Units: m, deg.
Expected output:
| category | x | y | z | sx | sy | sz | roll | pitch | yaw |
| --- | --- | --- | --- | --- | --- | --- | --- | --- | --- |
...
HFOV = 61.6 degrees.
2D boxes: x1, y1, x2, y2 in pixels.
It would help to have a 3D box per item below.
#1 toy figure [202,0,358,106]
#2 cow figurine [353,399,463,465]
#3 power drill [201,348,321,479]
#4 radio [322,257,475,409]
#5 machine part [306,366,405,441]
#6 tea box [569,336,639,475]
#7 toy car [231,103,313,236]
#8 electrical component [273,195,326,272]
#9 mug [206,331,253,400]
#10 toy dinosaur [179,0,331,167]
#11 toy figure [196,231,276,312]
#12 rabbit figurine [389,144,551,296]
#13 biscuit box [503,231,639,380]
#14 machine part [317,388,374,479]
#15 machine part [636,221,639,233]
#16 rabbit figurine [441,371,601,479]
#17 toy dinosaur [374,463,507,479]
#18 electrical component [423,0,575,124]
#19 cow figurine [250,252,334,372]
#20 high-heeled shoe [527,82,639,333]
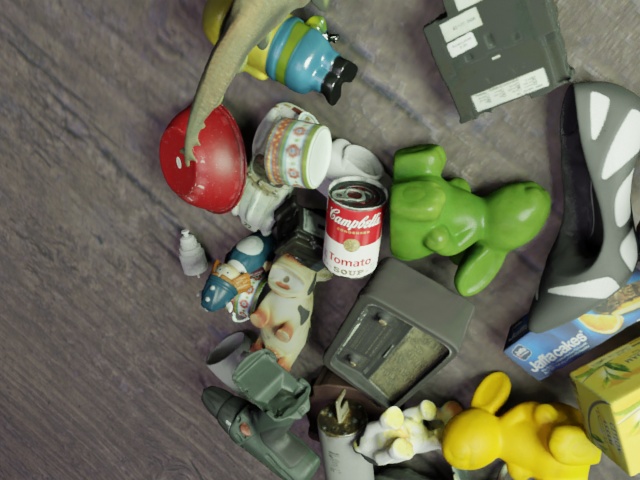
| category | x | y | z | sx | sy | sz | roll | pitch | yaw |
| --- | --- | --- | --- | --- | --- | --- | --- | --- | --- |
| toy figure | -0.047 | -0.223 | 0.605 | 0.180 | 0.082 | 0.089 | 32 | 158 | 12 |
| cow figurine | 0.130 | 0.271 | 0.754 | 0.098 | 0.167 | 0.068 | -44 | 54 | 41 |
| power drill | -0.095 | 0.254 | 0.798 | 0.232 | 0.086 | 0.207 | 35 | 133 | 21 |
| radio | 0.092 | 0.129 | 0.706 | 0.131 | 0.073 | 0.229 | 32 | 142 | 7 |
| machine part | 0.055 | 0.281 | 0.859 | 0.180 | 0.056 | 0.179 | 12 | 121 | 21 |
| tea box | 0.359 | 0.152 | 0.556 | 0.170 | 0.068 | 0.098 | -27 | 107 | -6 |
| toy car | -0.064 | -0.087 | 0.712 | 0.073 | 0.056 | 0.201 | 34 | 127 | 7 |
| electrical component | -0.001 | -0.002 | 0.705 | 0.119 | 0.075 | 0.048 | 23 | 137 | -35 |
| mug | -0.121 | 0.218 | 0.904 | 0.110 | 0.081 | 0.107 | -14 | 118 | 46 |
| toy dinosaur | -0.021 | -0.273 | 0.468 | 0.105 | 0.198 | 0.471 | 35 | 95 | 7 |
| toy figure | -0.115 | 0.041 | 0.750 | 0.064 | 0.154 | 0.057 | -5 | 117 | 32 |
| rabbit figurine | 0.164 | -0.016 | 0.597 | 0.170 | 0.121 | 0.158 | 2 | 122 | 11 |
| biscuit box | 0.300 | 0.080 | 0.606 | 0.059 | 0.063 | 0.202 | 41 | 128 | 4 |
| machine part | 0.041 | 0.330 | 0.810 | 0.079 | 0.079 | 0.242 | 7 | 119 | 25 |
| machine part | 0.402 | -0.006 | 0.445 | 0.201 | 0.087 | 0.201 | 27 | 115 | -5 |
| rabbit figurine | 0.238 | 0.241 | 0.675 | 0.173 | 0.162 | 0.121 | -3 | 119 | 5 |
| toy dinosaur | 0.151 | 0.426 | 0.859 | 0.405 | 0.131 | 0.192 | -5 | 102 | 35 |
| electrical component | 0.170 | -0.197 | 0.522 | 0.115 | 0.058 | 0.134 | -15 | 109 | 31 |
| cow figurine | -0.041 | 0.090 | 0.775 | 0.086 | 0.127 | 0.194 | 24 | 140 | 15 |
| high-heeled shoe | 0.246 | -0.026 | 0.536 | 0.145 | 0.086 | 0.248 | 29 | 104 | -10 |
